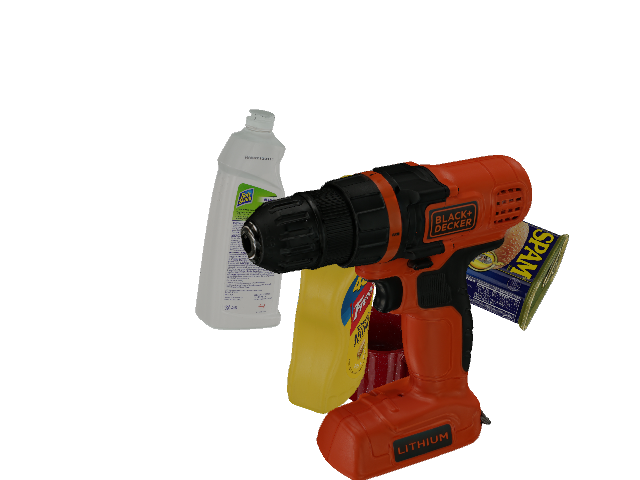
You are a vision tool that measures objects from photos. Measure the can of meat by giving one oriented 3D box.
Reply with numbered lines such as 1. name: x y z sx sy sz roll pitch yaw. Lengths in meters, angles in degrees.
1. can of meat: 0.168 0.022 0.975 0.084 0.057 0.102 23 46 18

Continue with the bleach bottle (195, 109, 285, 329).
1. bleach bottle: -0.079 -0.024 1.226 0.102 0.251 0.068 -1 20 -33

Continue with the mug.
1. mug: 0.073 0.136 1.178 0.093 0.081 0.117 -24 38 -39

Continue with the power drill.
1. power drill: 0.039 0.046 0.630 0.184 0.188 0.057 -11 28 -26

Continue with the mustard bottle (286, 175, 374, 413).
1. mustard bottle: 0.013 0.035 0.827 0.058 0.192 0.096 17 36 17
